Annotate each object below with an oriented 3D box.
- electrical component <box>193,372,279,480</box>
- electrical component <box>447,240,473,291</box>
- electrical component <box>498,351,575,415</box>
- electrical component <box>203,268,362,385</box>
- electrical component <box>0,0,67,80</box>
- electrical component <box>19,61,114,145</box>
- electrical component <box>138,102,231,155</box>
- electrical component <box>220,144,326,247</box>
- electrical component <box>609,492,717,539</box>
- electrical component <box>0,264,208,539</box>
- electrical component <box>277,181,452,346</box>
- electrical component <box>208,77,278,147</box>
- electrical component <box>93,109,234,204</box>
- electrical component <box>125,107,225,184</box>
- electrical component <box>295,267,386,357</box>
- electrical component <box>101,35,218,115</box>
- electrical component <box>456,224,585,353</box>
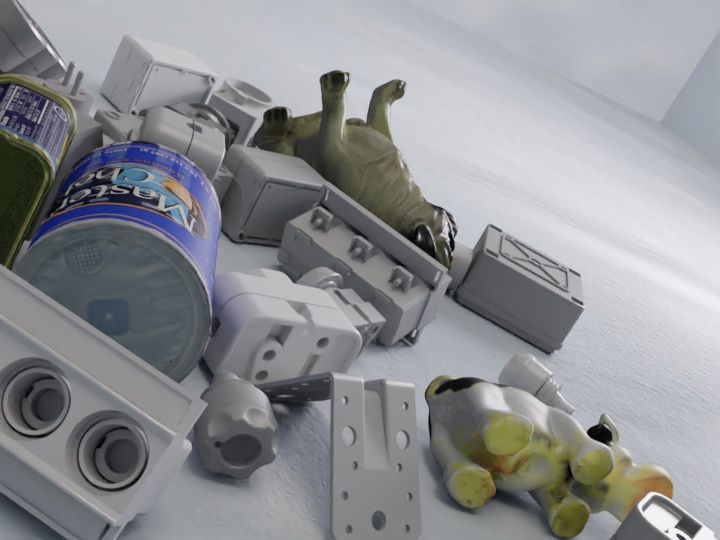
[{"bbox_3d":[-0.068,0.078,0.573,0.043,0.043,0.062,20,20,-25],"label":"electrical component"},{"bbox_3d":[0.057,-0.018,0.983,0.081,0.043,0.043,26,20,-9],"label":"electrical component"},{"bbox_3d":[0.140,0.093,0.840,0.061,0.035,0.035,39,21,19],"label":"electrical component"},{"bbox_3d":[-0.055,0.038,0.674,0.095,0.053,0.059,12,26,-40],"label":"electrical component"},{"bbox_3d":[-0.282,-0.167,0.843,0.052,0.074,0.138,56,-5,0],"label":"electrical component"},{"bbox_3d":[-0.217,-0.114,0.779,0.052,0.073,0.138,10,23,-40],"label":"electrical component"},{"bbox_3d":[-0.144,-0.111,0.914,0.078,0.058,0.057,32,23,8],"label":"electrical component"},{"bbox_3d":[-0.072,-0.060,0.880,0.096,0.061,0.061,6,30,-48],"label":"electrical component"},{"bbox_3d":[0.192,0.187,0.640,0.095,0.059,0.054,37,21,22],"label":"electrical component"},{"bbox_3d":[-0.138,0.060,0.479,0.121,0.078,0.063,32,-10,8],"label":"electrical component"},{"bbox_3d":[0.000,0.000,0.827,0.121,0.078,0.063,37,43,21],"label":"electrical component"},{"bbox_3d":[-0.119,-0.150,1.046,0.050,0.055,0.089,29,19,-1],"label":"electrical component"},{"bbox_3d":[-0.158,-0.079,0.827,0.100,0.048,0.100,42,23,32],"label":"electrical component"},{"bbox_3d":[-0.139,-0.059,0.735,0.059,0.095,0.053,23,21,-18],"label":"electrical component"},{"bbox_3d":[-0.021,0.031,0.753,0.055,0.048,0.066,46,24,22],"label":"electrical component"},{"bbox_3d":[-0.185,-0.175,1.008,0.096,0.061,0.061,5,31,-50],"label":"electrical component"},{"bbox_3d":[0.152,0.015,1.014,0.109,0.056,0.108,29,19,0],"label":"electrical component"}]
